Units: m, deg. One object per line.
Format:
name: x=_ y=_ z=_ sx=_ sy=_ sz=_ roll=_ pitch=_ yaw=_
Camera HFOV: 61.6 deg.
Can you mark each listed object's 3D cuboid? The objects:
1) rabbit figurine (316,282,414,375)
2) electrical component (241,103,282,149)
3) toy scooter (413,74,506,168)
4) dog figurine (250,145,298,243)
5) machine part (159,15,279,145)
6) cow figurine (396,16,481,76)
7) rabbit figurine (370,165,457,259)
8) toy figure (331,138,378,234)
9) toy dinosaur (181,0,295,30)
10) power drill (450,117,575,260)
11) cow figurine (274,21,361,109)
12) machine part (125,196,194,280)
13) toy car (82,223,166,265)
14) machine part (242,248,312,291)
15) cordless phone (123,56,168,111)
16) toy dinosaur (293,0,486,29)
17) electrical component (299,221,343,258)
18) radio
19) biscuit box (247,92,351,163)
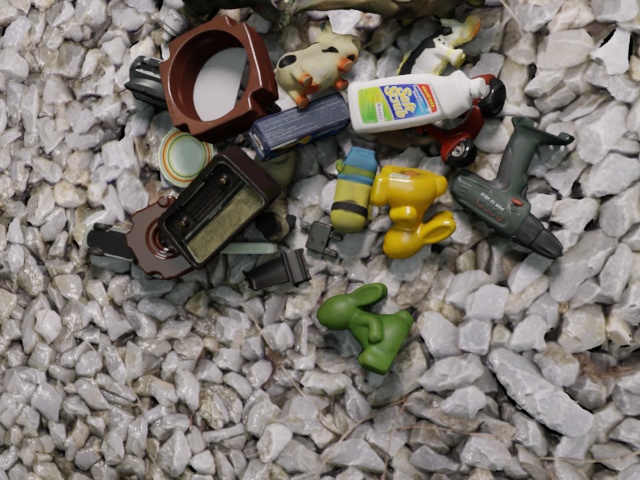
rabbit figurine: x=0.080 y=0.154 z=1.018 sx=0.170 sy=0.121 sz=0.159 roll=29 pitch=92 yaw=9
electrical component: x=-0.123 y=-0.238 z=1.087 sx=0.045 sy=0.078 sz=0.102 roll=41 pitch=108 yaw=-14
toy scooter: x=0.248 y=-0.226 z=0.985 sx=0.135 sy=0.075 sz=0.184 roll=25 pitch=86 yaw=38
dog figurine: x=-0.078 y=-0.109 z=1.070 sx=0.172 sy=0.121 sz=0.190 roll=-30 pitch=97 yaw=22
machine part: x=-0.190 y=-0.297 z=1.015 sx=0.201 sy=0.087 sz=0.201 roll=-19 pitch=82 yaw=18
cow figurine: x=0.219 y=-0.349 z=0.995 sx=0.098 sy=0.068 sz=0.167 roll=37 pitch=101 yaw=15
rabbit figurine: x=0.171 y=-0.044 z=1.008 sx=0.162 sy=0.122 sz=0.173 roll=9 pitch=108 yaw=5
toy figure: x=0.064 y=-0.102 z=1.030 sx=0.082 sy=0.089 sz=0.180 roll=16 pitch=98 yaw=20
toy dinosaur: x=-0.188 y=-0.492 z=1.029 sx=0.405 sy=0.192 sz=0.131 roll=2 pitch=91 yaw=13
power drill: x=0.369 y=-0.101 z=0.963 sx=0.232 sy=0.086 sz=0.207 roll=29 pitch=106 yaw=14
cow figurine: x=0.000 y=-0.335 z=1.010 sx=0.195 sy=0.085 sz=0.127 roll=-33 pitch=67 yaw=-27
machine part: x=-0.313 y=-0.004 z=1.118 sx=0.179 sy=0.056 sz=0.179 roll=0 pitch=88 yaw=-7
toy car: x=-0.429 y=0.010 z=1.179 sx=0.202 sy=0.056 sz=0.073 roll=12 pitch=89 yaw=12
machine part: x=-0.089 y=0.068 z=1.102 sx=0.139 sy=0.039 sz=0.084 roll=-16 pitch=93 yaw=13
cordless phone: x=-0.316 y=-0.370 z=1.134 sx=0.147 sy=0.088 sz=0.184 roll=21 pitch=86 yaw=14
toy dinosaur: x=0.160 y=-0.433 z=0.937 sx=0.472 sy=0.198 sz=0.105 roll=3 pitch=93 yaw=14
electrical component: x=-0.002 y=-0.003 z=1.085 sx=0.094 sy=0.021 sz=0.063 roll=21 pitch=98 yaw=12
radio: x=-0.195 y=-0.060 z=1.016 sx=0.229 sy=0.073 sz=0.131 roll=-40 pitch=94 yaw=26
biscuit box: x=-0.033 y=-0.213 z=1.007 sx=0.203 sy=0.059 sz=0.063 roll=-27 pitch=84 yaw=-29
